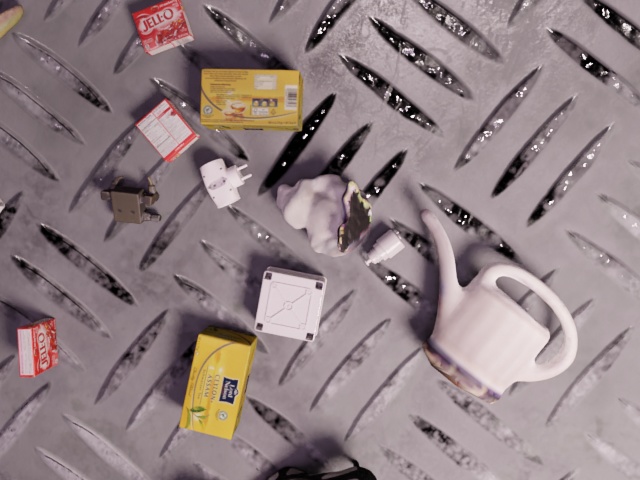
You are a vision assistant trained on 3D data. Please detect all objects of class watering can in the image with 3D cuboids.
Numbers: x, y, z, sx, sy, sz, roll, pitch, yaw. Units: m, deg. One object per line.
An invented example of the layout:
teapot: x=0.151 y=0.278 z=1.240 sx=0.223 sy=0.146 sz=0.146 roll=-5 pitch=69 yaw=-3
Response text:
watering can: x=0.254 y=0.123 z=0.857 sx=0.348 sy=0.104 sz=0.224 roll=38 pitch=94 yaw=2

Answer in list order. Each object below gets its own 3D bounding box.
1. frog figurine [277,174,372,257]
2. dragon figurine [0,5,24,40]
frog figurine: x=0.003 y=-0.045 z=0.886 sx=0.160 sy=0.123 sz=0.136 roll=9 pitch=104 yaw=39
dragon figurine: x=-0.686 y=-0.263 z=0.845 sx=0.122 sy=0.243 sz=0.409 roll=37 pitch=96 yaw=5
